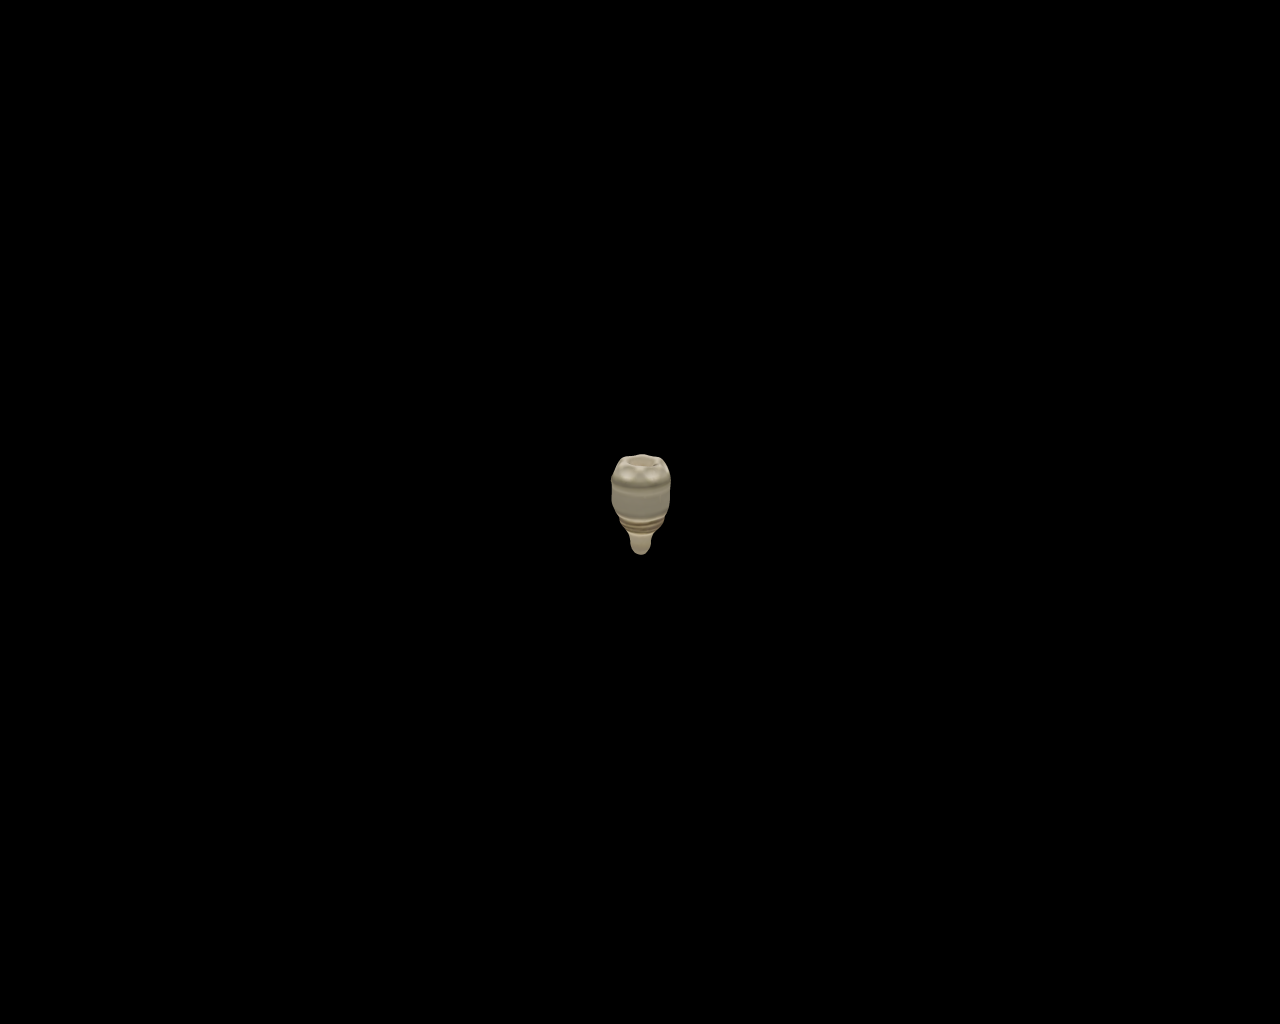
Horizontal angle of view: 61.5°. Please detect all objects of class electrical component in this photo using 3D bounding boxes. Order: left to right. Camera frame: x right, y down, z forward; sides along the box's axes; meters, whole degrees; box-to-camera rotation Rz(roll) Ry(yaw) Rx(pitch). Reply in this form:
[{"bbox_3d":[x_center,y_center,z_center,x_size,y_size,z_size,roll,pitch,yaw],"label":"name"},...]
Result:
[{"bbox_3d":[0.001,-0.003,0.650,0.035,0.061,0.035,0,20,0],"label":"electrical component"}]
